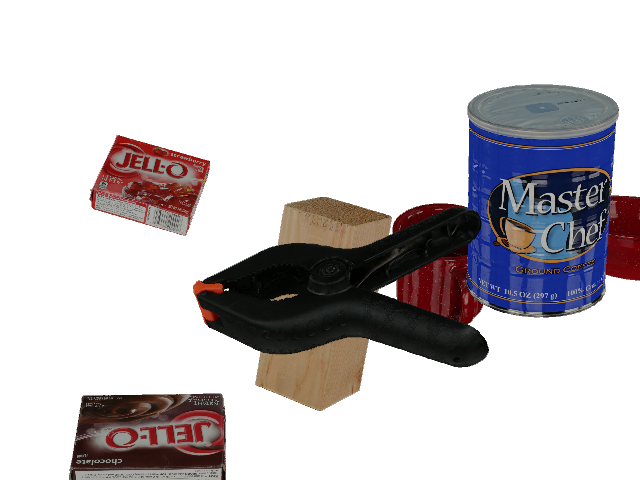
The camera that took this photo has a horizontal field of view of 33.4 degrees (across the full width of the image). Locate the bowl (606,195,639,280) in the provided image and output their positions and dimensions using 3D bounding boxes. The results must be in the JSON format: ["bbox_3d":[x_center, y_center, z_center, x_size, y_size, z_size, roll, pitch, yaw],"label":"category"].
[{"bbox_3d":[0.315,0.000,1.068,0.162,0.055,0.162,1,17,-1],"label":"bowl"}]

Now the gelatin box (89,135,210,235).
[{"bbox_3d":[-0.150,-0.050,0.943,0.089,0.073,0.030,17,-43,-3],"label":"gelatin box"}]

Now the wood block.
[{"bbox_3d":[0.002,0.065,1.163,0.090,0.206,0.090,18,17,27],"label":"wood block"}]

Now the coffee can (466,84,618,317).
[{"bbox_3d":[0.157,-0.030,0.767,0.103,0.140,0.103,-3,25,1],"label":"coffee can"}]

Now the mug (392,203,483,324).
[{"bbox_3d":[0.114,0.031,0.963,0.093,0.081,0.117,-10,35,-14],"label":"mug"}]

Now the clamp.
[{"bbox_3d":[0.014,0.035,0.594,0.171,0.039,0.120,-13,31,5],"label":"clamp"}]

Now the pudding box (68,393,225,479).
[{"bbox_3d":[-0.128,0.156,0.805,0.113,0.039,0.090,-2,26,-5],"label":"pudding box"}]
